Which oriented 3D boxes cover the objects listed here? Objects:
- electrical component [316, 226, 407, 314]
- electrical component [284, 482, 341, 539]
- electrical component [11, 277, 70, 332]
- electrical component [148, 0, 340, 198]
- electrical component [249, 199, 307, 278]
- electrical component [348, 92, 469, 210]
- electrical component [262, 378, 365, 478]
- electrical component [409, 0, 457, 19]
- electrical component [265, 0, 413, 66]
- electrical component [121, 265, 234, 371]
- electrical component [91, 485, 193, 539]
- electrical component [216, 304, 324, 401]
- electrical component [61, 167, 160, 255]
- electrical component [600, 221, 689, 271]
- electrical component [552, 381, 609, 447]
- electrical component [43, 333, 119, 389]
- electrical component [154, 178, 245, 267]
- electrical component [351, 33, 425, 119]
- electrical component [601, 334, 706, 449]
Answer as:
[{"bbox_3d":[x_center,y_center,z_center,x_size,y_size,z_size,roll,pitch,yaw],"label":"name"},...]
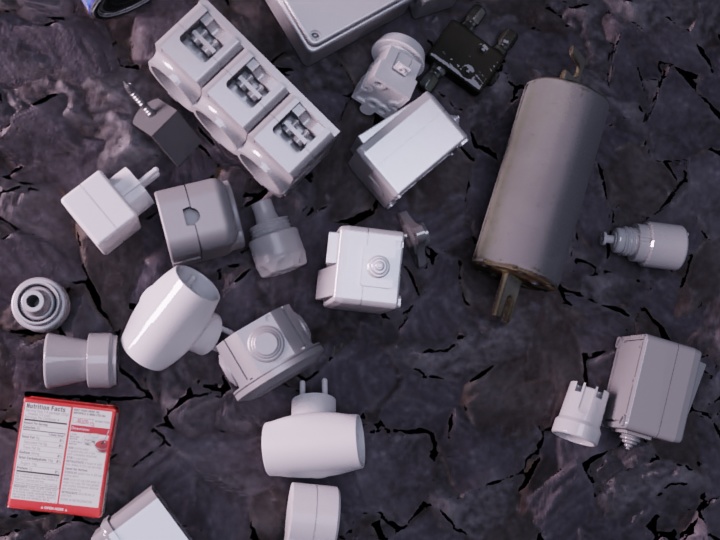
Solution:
[{"bbox_3d":[0.000,0.000,0.872,0.061,0.096,0.061,7,84,-7],"label":"electrical component"},{"bbox_3d":[-0.060,0.239,0.860,0.074,0.052,0.138,7,83,-8],"label":"electrical component"},{"bbox_3d":[-0.254,0.027,0.850,0.043,0.062,0.043,1,84,-8],"label":"electrical component"},{"bbox_3d":[-0.096,-0.134,0.876,0.150,0.089,0.061,44,80,-2],"label":"electrical component"},{"bbox_3d":[-0.072,-0.027,0.892,0.043,0.043,0.062,-18,86,-10],"label":"electrical component"},{"bbox_3d":[0.042,-0.107,0.907,0.096,0.062,0.061,-40,91,-10],"label":"electrical component"},{"bbox_3d":[-0.038,0.126,0.878,0.077,0.044,0.079,-6,61,8],"label":"electrical component"},{"bbox_3d":[0.074,-0.266,0.936,0.077,0.047,0.065,-20,87,-10],"label":"electrical component"},{"bbox_3d":[-0.026,-0.248,0.914,0.109,0.056,0.108,-31,89,-10],"label":"electrical component"},{"bbox_3d":[-0.139,0.045,0.870,0.079,0.044,0.077,28,110,-37],"label":"electrical component"},{"bbox_3d":[-0.153,0.230,0.836,0.057,0.078,0.113,-37,90,-13],"label":"electrical component"},{"bbox_3d":[-0.074,0.067,0.864,0.080,0.080,0.051,-30,84,-10],"label":"electrical component"},{"bbox_3d":[-0.192,-0.057,0.866,0.077,0.066,0.047,-40,91,-10],"label":"electrical component"},{"bbox_3d":[0.249,-0.023,0.939,0.078,0.040,0.040,7,83,-7],"label":"electrical component"},{"bbox_3d":[0.189,0.122,0.916,0.040,0.040,0.046,22,76,-5],"label":"electrical component"},{"bbox_3d":[-0.222,0.072,0.859,0.055,0.045,0.045,0,84,-9],"label":"electrical component"},{"bbox_3d":[-0.127,-0.038,0.858,0.059,0.095,0.053,-14,86,-9],"label":"electrical component"},{"bbox_3d":[0.027,-0.167,0.914,0.048,0.066,0.055,30,64,-15],"label":"electrical component"},{"bbox_3d":[0.247,0.108,0.914,0.061,0.062,0.096,16,82,-6],"label":"electrical component"}]
